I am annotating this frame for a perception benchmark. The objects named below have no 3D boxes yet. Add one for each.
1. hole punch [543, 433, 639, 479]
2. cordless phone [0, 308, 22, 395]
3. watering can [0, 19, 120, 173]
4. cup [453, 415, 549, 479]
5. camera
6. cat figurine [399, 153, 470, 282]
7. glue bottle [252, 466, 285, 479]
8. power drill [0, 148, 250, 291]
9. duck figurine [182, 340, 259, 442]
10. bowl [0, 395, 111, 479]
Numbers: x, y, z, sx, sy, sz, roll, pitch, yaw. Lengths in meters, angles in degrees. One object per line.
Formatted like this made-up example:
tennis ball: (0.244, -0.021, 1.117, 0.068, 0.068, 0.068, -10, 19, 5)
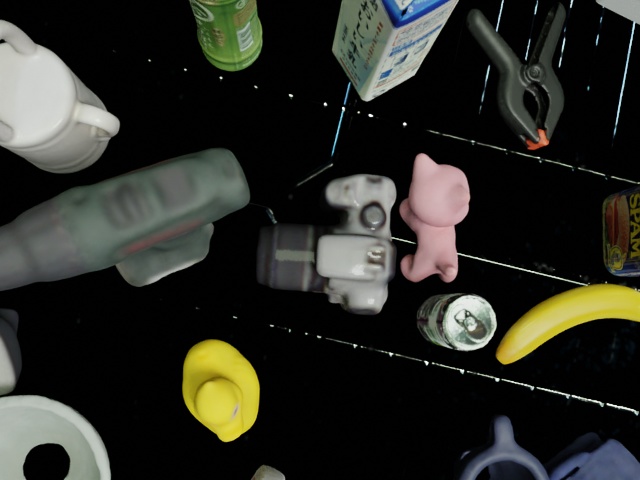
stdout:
hole punch: (0.284, 0.266, 0.582, 0.109, 0.091, 0.101, -35, 87, -7)
cordless phone: (-0.367, 0.102, 0.507, 0.147, 0.185, 0.094, 1, 84, -3)
watering can: (-0.281, -0.131, 0.532, 0.173, 0.194, 0.101, -8, 84, -4)
cup: (0.170, 0.230, 0.576, 0.091, 0.095, 0.118, 1, 84, -4)
camera: (0.005, 0.002, 0.585, 0.137, 0.100, 0.143, 4, 84, -3)
cat figurine: (0.122, -0.021, 0.587, 0.067, 0.117, 0.128, -4, 84, -4)
glue bottle: (-0.059, 0.265, 0.517, 0.037, 0.173, 0.078, 24, 83, -1)
power drill: (-0.172, -0.006, 0.520, 0.229, 0.208, 0.075, -25, 86, -6)
duck figurine: (-0.102, 0.151, 0.570, 0.077, 0.086, 0.104, -23, 86, -6)
bowl: (-0.278, 0.230, 0.555, 0.167, 0.074, 0.167, 0, 84, -4)
